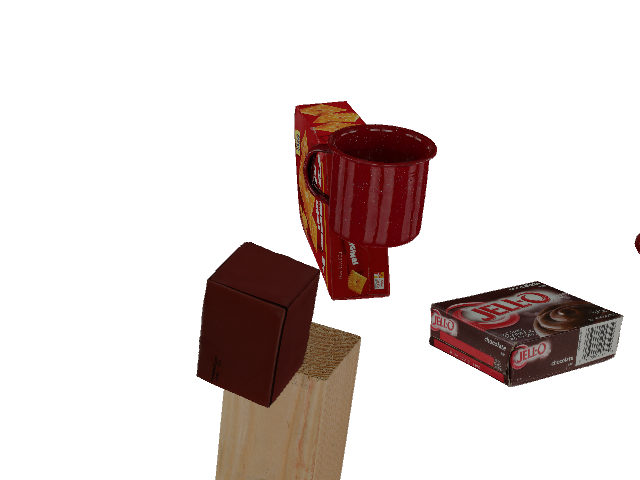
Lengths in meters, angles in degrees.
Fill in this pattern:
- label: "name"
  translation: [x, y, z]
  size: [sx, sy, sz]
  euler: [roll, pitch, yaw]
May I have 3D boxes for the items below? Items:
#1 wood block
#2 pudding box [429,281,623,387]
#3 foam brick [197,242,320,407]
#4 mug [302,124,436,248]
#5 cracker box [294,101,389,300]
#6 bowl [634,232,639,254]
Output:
- label: "wood block"
  translation: [-0.032, 0.179, 0.924]
  size: [0.090, 0.206, 0.090]
  euler: [14, 24, 16]
- label: "pudding box"
  translation: [0.151, 0.066, 0.789]
  size: [0.113, 0.039, 0.090]
  euler: [-7, 20, -33]
- label: "foam brick"
  translation: [-0.038, 0.050, 0.646]
  size: [0.053, 0.078, 0.051]
  euler: [21, 35, 15]
- label: "mug"
  translation: [0.038, -0.048, 0.919]
  size: [0.117, 0.081, 0.093]
  euler: [14, 28, 19]
- label: "cracker box"
  translation: [0.020, -0.050, 1.170]
  size: [0.072, 0.164, 0.214]
  euler: [-6, 20, -7]
- label: "bowl"
  translation: [0.408, 0.029, 1.106]
  size: [0.162, 0.055, 0.162]
  euler: [-3, 22, 1]
